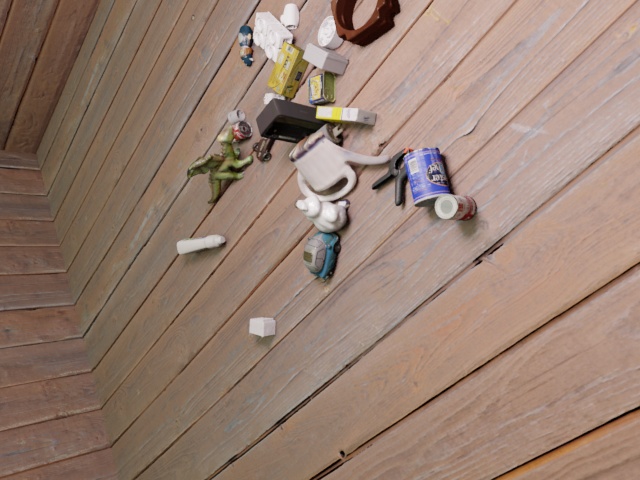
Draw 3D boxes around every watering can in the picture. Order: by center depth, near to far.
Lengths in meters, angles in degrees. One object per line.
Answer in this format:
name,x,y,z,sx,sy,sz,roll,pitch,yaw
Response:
watering can,0.041,-0.248,1.630,0.343,0.106,0.223,-30,106,39

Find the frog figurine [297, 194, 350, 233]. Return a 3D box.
frog figurine,0.005,-0.083,1.646,0.138,0.160,0.122,9,97,43

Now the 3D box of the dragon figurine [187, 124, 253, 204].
dragon figurine,-0.418,-0.279,2.013,0.403,0.243,0.124,-51,62,27
